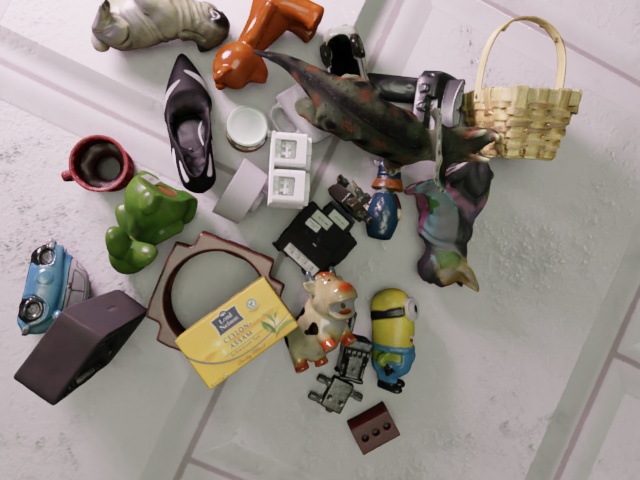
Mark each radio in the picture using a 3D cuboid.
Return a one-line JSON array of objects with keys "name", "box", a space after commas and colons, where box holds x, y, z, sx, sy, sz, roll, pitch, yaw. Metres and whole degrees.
[{"name": "radio", "box": [-0.359, 0.157, 0.834, 0.073, 0.229, 0.131, 37, 90, -2]}]

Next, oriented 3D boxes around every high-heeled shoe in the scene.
[{"name": "high-heeled shoe", "box": [-0.219, -0.198, 0.887, 0.086, 0.145, 0.248, -11, 94, -7]}]

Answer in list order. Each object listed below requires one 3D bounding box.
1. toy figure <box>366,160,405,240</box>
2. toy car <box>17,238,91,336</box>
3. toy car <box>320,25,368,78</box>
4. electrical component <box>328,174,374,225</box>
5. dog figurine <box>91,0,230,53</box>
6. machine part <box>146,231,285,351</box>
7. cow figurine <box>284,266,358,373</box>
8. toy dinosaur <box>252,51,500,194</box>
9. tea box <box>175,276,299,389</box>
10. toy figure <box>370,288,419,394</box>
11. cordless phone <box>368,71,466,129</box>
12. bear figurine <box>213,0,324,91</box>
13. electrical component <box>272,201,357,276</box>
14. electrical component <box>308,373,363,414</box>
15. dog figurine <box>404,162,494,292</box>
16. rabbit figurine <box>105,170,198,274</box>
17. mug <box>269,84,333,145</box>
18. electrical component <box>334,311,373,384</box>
[{"name": "toy figure", "box": [0.117, -0.079, 0.970, 0.064, 0.058, 0.154, 12, 84, -14]}, {"name": "toy car", "box": [-0.439, 0.083, 0.896, 0.103, 0.109, 0.161, 16, 77, -29]}, {"name": "toy car", "box": [0.054, -0.279, 0.956, 0.074, 0.056, 0.201, -12, 93, 18]}, {"name": "electrical component", "box": [0.055, -0.074, 0.947, 0.045, 0.102, 0.078, -48, 119, 0]}, {"name": "dog figurine", "box": [-0.269, -0.354, 0.913, 0.190, 0.121, 0.172, 31, 121, -23]}, {"name": "machine part", "box": [-0.177, 0.100, 0.925, 0.201, 0.087, 0.201, 22, 87, -6]}, {"name": "cow figurine", "box": [0.002, 0.130, 0.907, 0.085, 0.195, 0.127, -12, 63, -39]}, {"name": "toy dinosaur", "box": [0.079, -0.188, 0.830, 0.405, 0.192, 0.131, 21, 95, -15]}, {"name": "tea box", "box": [-0.130, 0.143, 0.854, 0.169, 0.068, 0.098, -37, 94, -4]}, {"name": "toy figure", "box": [0.129, 0.177, 0.962, 0.089, 0.082, 0.180, 7, 92, -9]}, {"name": "cordless phone", "box": [0.162, -0.235, 0.973, 0.184, 0.089, 0.146, 7, 91, 5]}, {"name": "bear figurine", "box": [-0.095, -0.326, 0.914, 0.132, 0.120, 0.195, 27, 89, -10]}, {"name": "electrical component", "box": [-0.002, -0.003, 0.957, 0.115, 0.058, 0.134, 45, 86, -7]}, {"name": "electrical component", "box": [0.030, 0.284, 0.981, 0.094, 0.021, 0.063, 26, 88, -7]}, {"name": "dog figurine", "box": [0.248, -0.019, 0.963, 0.192, 0.108, 0.219, -24, 97, -8]}, {"name": "rabbit figurine", "box": [-0.291, -0.008, 0.892, 0.121, 0.159, 0.170, 26, 103, -16]}, {"name": "mug", "box": [-0.027, -0.218, 0.942, 0.109, 0.081, 0.107, -35, 103, -11]}, {"name": "electrical component", "box": [0.063, 0.188, 0.959, 0.048, 0.075, 0.119, 15, 86, -6]}]
